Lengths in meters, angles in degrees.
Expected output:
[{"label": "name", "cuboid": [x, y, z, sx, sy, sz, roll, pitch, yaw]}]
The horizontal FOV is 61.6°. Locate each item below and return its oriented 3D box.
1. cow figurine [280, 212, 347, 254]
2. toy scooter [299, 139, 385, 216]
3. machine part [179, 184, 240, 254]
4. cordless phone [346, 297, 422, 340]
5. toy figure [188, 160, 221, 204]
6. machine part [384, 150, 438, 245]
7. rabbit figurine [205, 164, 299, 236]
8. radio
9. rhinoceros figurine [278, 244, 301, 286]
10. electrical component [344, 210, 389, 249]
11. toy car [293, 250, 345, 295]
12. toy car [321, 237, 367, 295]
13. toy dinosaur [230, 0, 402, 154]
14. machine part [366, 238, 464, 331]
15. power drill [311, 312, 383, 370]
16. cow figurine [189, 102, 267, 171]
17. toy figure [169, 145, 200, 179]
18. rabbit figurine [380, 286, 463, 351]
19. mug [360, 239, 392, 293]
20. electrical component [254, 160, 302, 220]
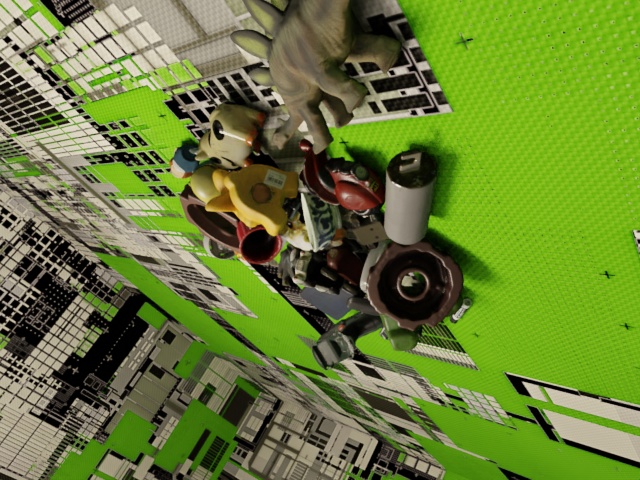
[{"label": "cow figurine", "cuboid": [-0.003, -0.002, 1.175, 0.168, 0.068, 0.098, 16, 157, 38]}, {"label": "toy scooter", "cuboid": [0.026, -0.114, 0.925, 0.184, 0.075, 0.135, 20, 152, 35]}, {"label": "machine part", "cuboid": [-0.229, -0.062, 1.305, 0.202, 0.087, 0.200, 26, 156, 9]}, {"label": "cordless phone", "cuboid": [0.147, 0.183, 1.272, 0.184, 0.089, 0.146, 12, 154, 0]}, {"label": "toy figure", "cuboid": [-0.233, -0.123, 1.128, 0.089, 0.082, 0.180, 27, -167, -24]}, {"label": "machine part", "cuboid": [0.145, -0.065, 0.873, 0.079, 0.079, 0.243, 23, 153, 18]}, {"label": "rabbit figurine", "cuboid": [-0.130, -0.068, 1.011, 0.162, 0.122, 0.173, 10, 169, -7]}, {"label": "radio", "cuboid": [0.036, 0.122, 1.365, 0.131, 0.073, 0.229, 32, 154, 0]}, {"label": "rhinoceros figurine", "cuboid": [-0.052, 0.056, 1.297, 0.073, 0.112, 0.190, 8, 180, -14]}, {"label": "electrical component", "cuboid": [0.093, -0.027, 1.049, 0.078, 0.045, 0.102, -23, 130, 28]}, {"label": "toy car", "cuboid": [0.001, 0.072, 1.161, 0.056, 0.073, 0.201, 13, 174, 31]}, {"label": "toy car", "cuboid": [0.062, 0.057, 1.140, 0.053, 0.089, 0.202, 31, 177, 27]}, {"label": "toy dinosaur", "cuboid": [-0.009, -0.250, 0.673, 0.198, 0.105, 0.471, 37, 151, -3]}, {"label": "machine part", "cuboid": [0.177, 0.079, 1.012, 0.179, 0.179, 0.056, 32, -168, -1]}, {"label": "power drill", "cuboid": [0.055, 0.254, 1.365, 0.232, 0.207, 0.086, -31, 83, 24]}, {"label": "cow figurine", "cuboid": [-0.176, -0.187, 1.007, 0.127, 0.085, 0.195, 26, 158, -3]}, {"label": "toy figure", "cuboid": [-0.313, -0.174, 1.228, 0.154, 0.058, 0.064, -24, 82, 63]}, {"label": "rabbit figurine", "cuboid": [0.214, 0.150, 1.130, 0.159, 0.170, 0.121, 33, -139, -88]}, {"label": "mug", "cuboid": [0.127, 0.057, 1.088, 0.081, 0.107, 0.109, 25, 157, 10]}, {"label": "electrical component", "cuboid": [-0.105, -0.095, 1.132, 0.134, 0.058, 0.115, 33, 158, -3]}]
